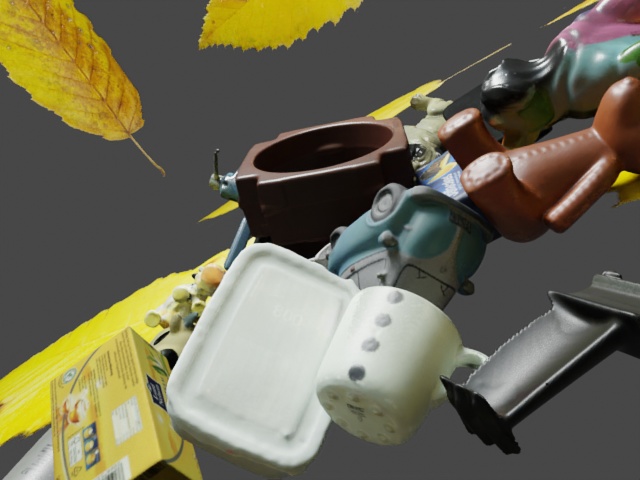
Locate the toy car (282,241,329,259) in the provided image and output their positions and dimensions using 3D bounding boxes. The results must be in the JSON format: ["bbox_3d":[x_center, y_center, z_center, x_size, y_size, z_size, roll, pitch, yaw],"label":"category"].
[{"bbox_3d":[-0.002,-0.002,0.757,0.053,0.089,0.202,-36,13,-29],"label":"toy car"}]

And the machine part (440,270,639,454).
[{"bbox_3d":[0.139,0.064,0.307,0.139,0.039,0.084,-33,18,-4],"label":"machine part"}]

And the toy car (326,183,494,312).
[{"bbox_3d":[0.066,0.027,0.479,0.162,0.109,0.103,-31,35,48],"label":"toy car"}]

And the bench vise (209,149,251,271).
[{"bbox_3d":[-0.115,-0.030,0.960,0.129,0.224,0.240,134,158,-67],"label":"bench vise"}]

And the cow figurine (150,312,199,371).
[{"bbox_3d":[-0.192,0.162,0.642,0.127,0.085,0.195,-30,17,9],"label":"cow figurine"}]

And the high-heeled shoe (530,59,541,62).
[{"bbox_3d":[0.282,-0.230,0.855,0.249,0.086,0.145,-18,31,-11],"label":"high-heeled shoe"}]

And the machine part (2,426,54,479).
[{"bbox_3d":[-0.287,0.264,0.523,0.079,0.079,0.243,-29,14,22],"label":"machine part"}]

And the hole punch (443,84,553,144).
[{"bbox_3d":[0.245,-0.148,0.734,0.142,0.092,0.116,-28,43,12],"label":"hole punch"}]

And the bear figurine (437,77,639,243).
[{"bbox_3d":[0.220,-0.082,0.448,0.196,0.131,0.120,-33,35,24],"label":"bear figurine"}]

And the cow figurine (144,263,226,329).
[{"bbox_3d":[-0.223,0.102,0.946,0.167,0.068,0.098,-41,5,5],"label":"cow figurine"}]

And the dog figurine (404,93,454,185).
[{"bbox_3d":[0.187,-0.146,0.841,0.172,0.121,0.191,-37,26,8],"label":"dog figurine"}]

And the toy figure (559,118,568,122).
[{"bbox_3d":[0.332,-0.198,0.683,0.089,0.082,0.180,-47,19,-5],"label":"toy figure"}]

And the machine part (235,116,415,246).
[{"bbox_3d":[0.010,-0.076,0.653,0.201,0.087,0.201,-9,24,8],"label":"machine part"}]

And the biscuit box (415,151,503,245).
[{"bbox_3d":[0.151,-0.047,0.612,0.059,0.062,0.203,-31,13,18],"label":"biscuit box"}]

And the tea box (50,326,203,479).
[{"bbox_3d":[-0.177,0.170,0.479,0.098,0.068,0.170,-34,38,-4],"label":"tea box"}]

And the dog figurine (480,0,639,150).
[{"bbox_3d":[0.277,-0.157,0.554,0.219,0.191,0.108,-40,45,47],"label":"dog figurine"}]
